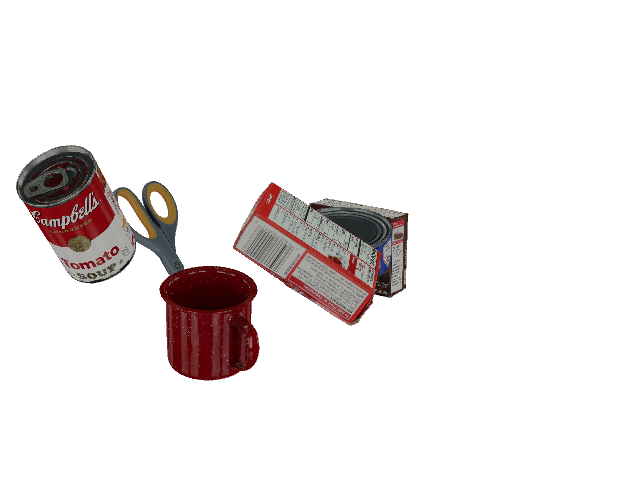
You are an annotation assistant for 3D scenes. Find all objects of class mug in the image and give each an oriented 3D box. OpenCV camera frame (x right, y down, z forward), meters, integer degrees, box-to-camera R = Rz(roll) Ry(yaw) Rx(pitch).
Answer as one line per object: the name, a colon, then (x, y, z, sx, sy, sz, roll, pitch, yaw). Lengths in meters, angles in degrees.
mug: (-0.100, 0.085, 1.027, 0.117, 0.081, 0.093, 25, 34, 38)

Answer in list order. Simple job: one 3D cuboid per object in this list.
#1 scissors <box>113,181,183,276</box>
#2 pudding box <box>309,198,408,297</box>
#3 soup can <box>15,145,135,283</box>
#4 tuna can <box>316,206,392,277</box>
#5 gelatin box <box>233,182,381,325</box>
scissors: (-0.162, 0.014, 1.215, 0.016, 0.201, 0.096, -27, 18, 38)
pudding box: (0.041, 0.006, 1.173, 0.114, 0.090, 0.039, 10, 19, 33)
soup can: (-0.204, -0.020, 0.899, 0.069, 0.068, 0.102, 0, -41, 17)
tuna can: (0.017, 0.004, 0.892, 0.086, 0.034, 0.086, -2, 26, 1)
gelatin box: (-0.006, 0.007, 0.665, 0.089, 0.030, 0.073, 34, 18, -6)
